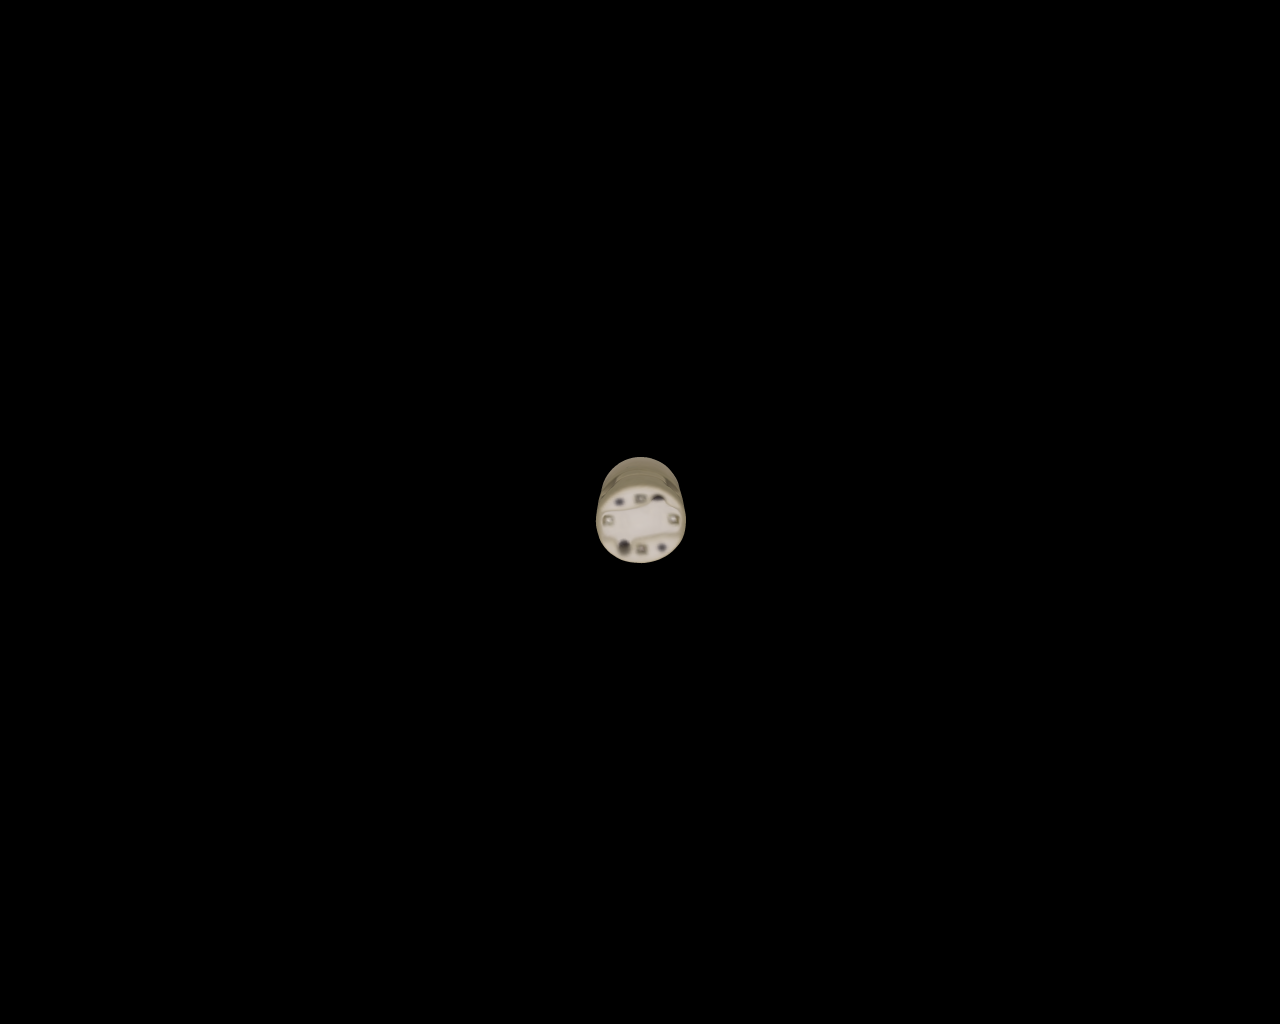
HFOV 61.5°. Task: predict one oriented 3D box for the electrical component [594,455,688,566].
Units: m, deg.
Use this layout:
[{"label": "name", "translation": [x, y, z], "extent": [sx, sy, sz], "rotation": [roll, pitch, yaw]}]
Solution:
[{"label": "electrical component", "translation": [0.001, -0.003, 0.650], "extent": [0.055, 0.055, 0.047], "rotation": [0, 27, 0]}]
